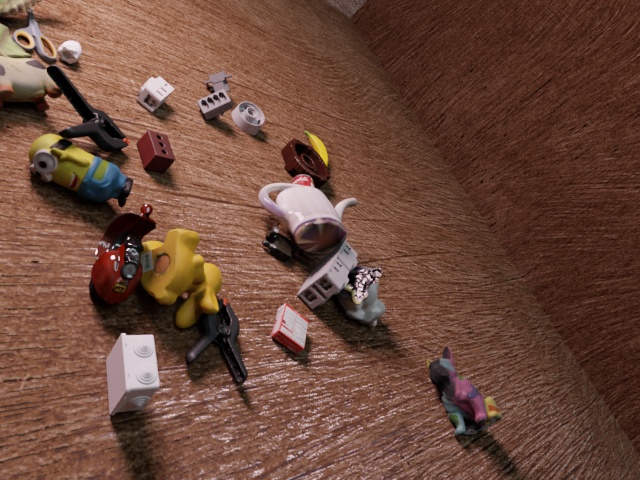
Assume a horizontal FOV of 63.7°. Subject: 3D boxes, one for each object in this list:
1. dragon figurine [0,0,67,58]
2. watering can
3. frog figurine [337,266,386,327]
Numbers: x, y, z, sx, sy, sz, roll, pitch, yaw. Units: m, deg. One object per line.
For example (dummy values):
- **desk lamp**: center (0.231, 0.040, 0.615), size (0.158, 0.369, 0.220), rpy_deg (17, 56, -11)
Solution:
- **dragon figurine**: center (-0.658, -0.454, 1.027), size (0.121, 0.244, 0.413), rpy_deg (-25, -6, 34)
- **watering can**: center (0.004, -0.069, 1.362), size (0.347, 0.102, 0.229), rpy_deg (5, 40, -36)
- **frog figurine**: center (0.113, 0.151, 1.363), size (0.123, 0.140, 0.156), rpy_deg (8, -36, 19)
